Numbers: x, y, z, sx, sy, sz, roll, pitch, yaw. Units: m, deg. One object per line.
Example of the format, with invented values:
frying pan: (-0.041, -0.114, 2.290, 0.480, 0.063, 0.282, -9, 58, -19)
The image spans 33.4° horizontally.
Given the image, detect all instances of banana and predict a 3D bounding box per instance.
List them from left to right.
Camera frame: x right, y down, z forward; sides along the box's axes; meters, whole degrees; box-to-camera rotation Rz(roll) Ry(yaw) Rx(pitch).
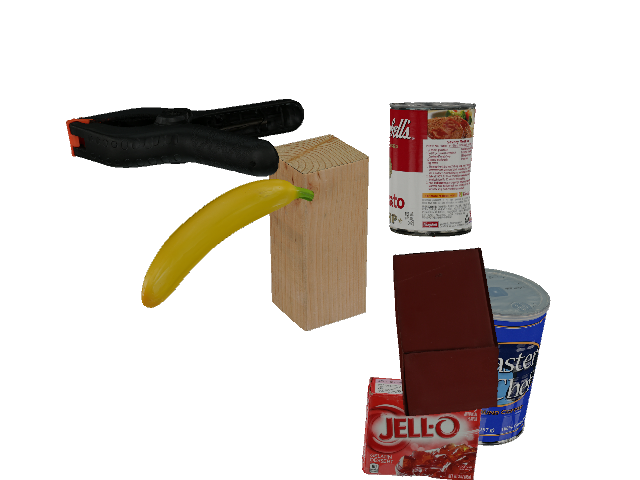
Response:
banana: (-0.098, -0.005, 1.012, 0.198, 0.069, 0.037, -32, 41, 2)

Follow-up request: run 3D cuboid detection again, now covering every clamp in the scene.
clamp: (-0.094, -0.079, 0.773, 0.172, 0.039, 0.120, 6, 19, 16)

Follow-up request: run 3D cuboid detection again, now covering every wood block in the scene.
wood block: (-0.003, -0.009, 1.277, 0.090, 0.206, 0.090, -15, 31, -26)

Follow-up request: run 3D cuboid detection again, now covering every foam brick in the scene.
foam brick: (0.068, 0.049, 0.589, 0.051, 0.053, 0.078, -4, 43, 3)

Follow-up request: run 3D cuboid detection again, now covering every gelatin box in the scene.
gelatin box: (0.079, 0.149, 0.840, 0.089, 0.073, 0.030, 4, 20, 2)

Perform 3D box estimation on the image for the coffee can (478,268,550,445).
coffee can: (0.158, 0.111, 1.032, 0.103, 0.140, 0.103, 5, 23, -2)

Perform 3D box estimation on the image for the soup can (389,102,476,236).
soup can: (0.089, -0.058, 0.851, 0.068, 0.102, 0.068, 0, 10, 0)
